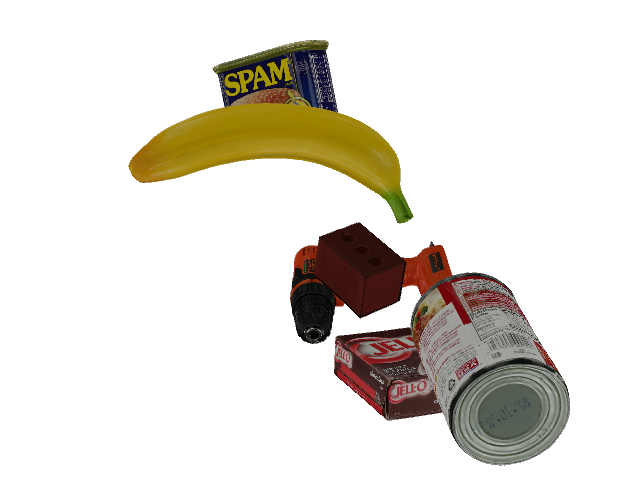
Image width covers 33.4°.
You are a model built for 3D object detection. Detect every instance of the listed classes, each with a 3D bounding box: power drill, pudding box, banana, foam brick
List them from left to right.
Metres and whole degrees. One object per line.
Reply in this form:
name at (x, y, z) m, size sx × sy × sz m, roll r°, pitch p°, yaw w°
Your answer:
banana at (-0.027, -0.060, 0.716) m, size 0.197 × 0.069 × 0.037 m, roll 8°, pitch -23°, yaw -14°
foam brick at (0.038, 0.028, 1.040) m, size 0.052 × 0.051 × 0.078 m, roll -21°, pitch 44°, yaw -31°
power drill at (0.058, 0.058, 1.235) m, size 0.187 × 0.057 × 0.184 m, roll -2°, pitch 28°, yaw 0°
pudding box at (0.079, 0.098, 0.818) m, size 0.113 × 0.039 × 0.090 m, roll -2°, pitch 17°, yaw -25°

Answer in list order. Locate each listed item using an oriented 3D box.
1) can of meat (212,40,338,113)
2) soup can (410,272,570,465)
can of meat at (-0.035, -0.118, 0.916) m, size 0.102 × 0.084 × 0.057 m, roll -10°, pitch 3°, yaw 31°
soup can at (0.095, 0.071, 0.609) m, size 0.068 × 0.068 × 0.102 m, roll 0°, pitch 25°, yaw -8°
